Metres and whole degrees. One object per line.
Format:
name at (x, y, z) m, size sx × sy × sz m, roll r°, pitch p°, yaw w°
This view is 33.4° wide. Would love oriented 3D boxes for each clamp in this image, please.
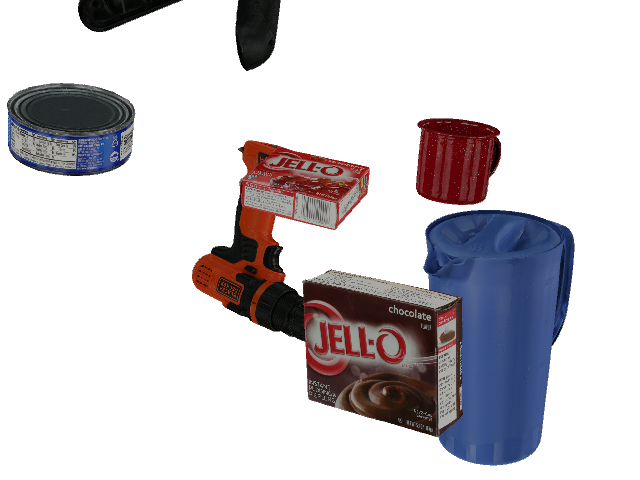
clamp at (-0.035, -0.151, 0.579) m, size 0.120 × 0.171 × 0.039 m, roll 31°, pitch -29°, yaw 28°

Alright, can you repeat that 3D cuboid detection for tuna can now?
tuna can at (-0.172, -0.077, 0.737) m, size 0.086 × 0.034 × 0.086 m, roll 7°, pitch 28°, yaw -4°

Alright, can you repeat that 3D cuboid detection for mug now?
mug at (0.162, -0.091, 1.219) m, size 0.117 × 0.081 × 0.093 m, roll -11°, pitch 23°, yaw -39°

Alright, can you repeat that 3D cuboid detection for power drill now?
power drill at (-0.046, -0.001, 1.134) m, size 0.185 × 0.188 × 0.057 m, roll 23°, pitch 9°, yaw 34°

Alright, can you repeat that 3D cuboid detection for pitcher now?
pitcher at (0.181, 0.096, 1.081) m, size 0.149 × 0.243 × 0.145 m, roll 1°, pitch 22°, yaw 9°

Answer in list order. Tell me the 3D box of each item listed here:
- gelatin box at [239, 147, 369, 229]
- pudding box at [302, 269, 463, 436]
gelatin box at (-0.013, -0.046, 0.896) m, size 0.089 × 0.030 × 0.073 m, roll 14°, pitch 31°, yaw 19°
pudding box at (0.042, 0.074, 0.726) m, size 0.114 × 0.090 × 0.039 m, roll 9°, pitch 21°, yaw 35°
